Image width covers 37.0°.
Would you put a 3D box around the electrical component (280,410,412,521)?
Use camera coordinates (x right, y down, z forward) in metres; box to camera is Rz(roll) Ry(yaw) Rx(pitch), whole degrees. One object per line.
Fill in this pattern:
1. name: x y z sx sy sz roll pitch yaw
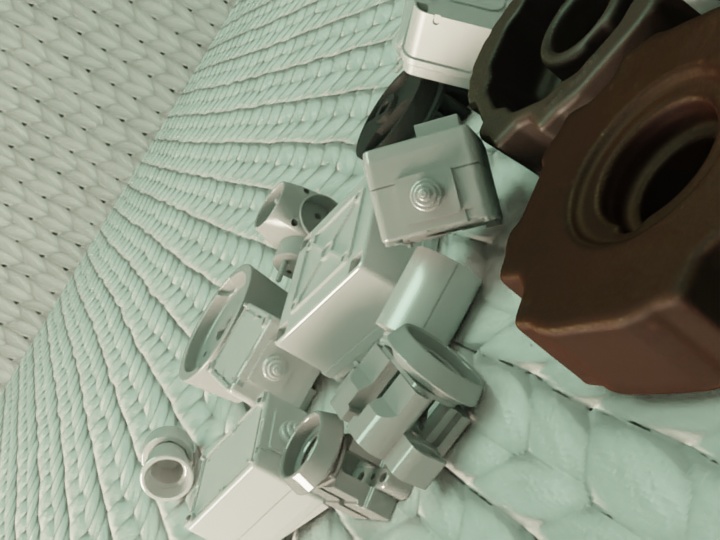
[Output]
1. electrical component: -0.010 0.108 0.588 0.066 0.055 0.048 -20 42 62

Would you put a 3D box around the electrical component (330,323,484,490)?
1. electrical component: 0.026 0.065 0.554 0.057 0.058 0.078 -53 38 9

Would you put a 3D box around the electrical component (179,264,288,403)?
1. electrical component: -0.093 0.056 0.874 0.108 0.060 0.108 -49 20 26

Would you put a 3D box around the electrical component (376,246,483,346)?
1. electrical component: 0.033 0.032 0.617 0.081 0.043 0.043 -61 19 -6

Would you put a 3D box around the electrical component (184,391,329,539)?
1. electrical component: -0.055 0.126 0.666 0.096 0.061 0.061 -47 21 31

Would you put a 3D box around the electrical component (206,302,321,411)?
1. electrical component: -0.062 0.068 0.776 0.061 0.061 0.096 -60 19 -5

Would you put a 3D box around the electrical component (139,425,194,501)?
1. electrical component: -0.164 0.163 0.914 0.045 0.045 0.055 -55 18 12

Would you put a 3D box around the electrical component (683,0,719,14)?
1. electrical component: 0.164 -0.133 0.477 0.043 0.081 0.043 -49 21 26

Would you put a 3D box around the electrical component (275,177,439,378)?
1. electrical component: 0.000 0.000 0.730 0.109 0.056 0.108 -43 24 40

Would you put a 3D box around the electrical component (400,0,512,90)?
1. electrical component: 0.078 -0.188 0.776 0.057 0.078 0.113 103 -179 -50

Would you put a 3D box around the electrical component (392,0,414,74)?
1. electrical component: 0.053 -0.199 0.918 0.076 0.047 0.083 -44 23 38

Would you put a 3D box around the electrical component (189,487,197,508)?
1. electrical component: -0.093 0.154 0.756 0.065 0.044 0.044 -50 20 39

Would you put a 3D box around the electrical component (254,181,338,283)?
1. electrical component: -0.044 -0.018 0.839 0.044 0.077 0.079 -34 31 51

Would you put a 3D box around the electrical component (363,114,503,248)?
1. electrical component: 0.041 -0.049 0.607 0.062 0.061 0.096 -14 -2 12
